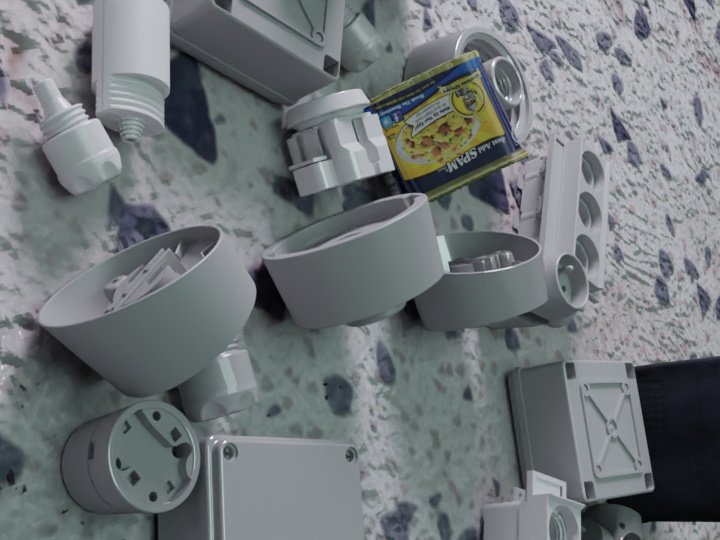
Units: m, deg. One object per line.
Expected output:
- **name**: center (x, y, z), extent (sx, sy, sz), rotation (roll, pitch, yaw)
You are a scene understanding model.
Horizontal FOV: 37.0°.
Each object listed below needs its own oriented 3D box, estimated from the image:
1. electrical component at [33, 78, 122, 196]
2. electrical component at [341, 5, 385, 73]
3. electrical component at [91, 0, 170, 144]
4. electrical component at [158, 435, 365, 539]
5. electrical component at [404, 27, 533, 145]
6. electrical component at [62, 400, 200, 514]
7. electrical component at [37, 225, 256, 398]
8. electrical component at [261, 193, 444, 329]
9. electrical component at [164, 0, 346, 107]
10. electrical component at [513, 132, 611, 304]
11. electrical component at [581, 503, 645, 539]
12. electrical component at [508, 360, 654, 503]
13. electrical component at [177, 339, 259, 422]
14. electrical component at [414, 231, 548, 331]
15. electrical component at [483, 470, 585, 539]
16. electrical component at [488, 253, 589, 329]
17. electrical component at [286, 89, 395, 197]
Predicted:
- **electrical component**: center (-0.154, -0.072, 0.572), extent (0.035, 0.035, 0.061), rotation (-36, 101, -47)
- **electrical component**: center (-0.012, -0.172, 0.762), extent (0.061, 0.035, 0.035), rotation (50, 46, -20)
- **electrical component**: center (-0.129, -0.110, 0.606), extent (0.043, 0.043, 0.081), rotation (13, 67, -45)
- **electrical component**: center (-0.053, 0.149, 0.589), extent (0.109, 0.056, 0.108), rotation (11, 69, -45)
- **electrical component**: center (0.092, -0.138, 0.842), extent (0.108, 0.060, 0.108), rotation (19, 64, -43)
- **electrical component**: center (-0.117, 0.097, 0.544), extent (0.055, 0.047, 0.055), rotation (19, 64, -43)
- **electrical component**: center (-0.105, 0.015, 0.549), extent (0.064, 0.099, 0.099), rotation (54, 44, -28)
- **electrical component**: center (0.000, 0.000, 0.664), extent (0.108, 0.108, 0.060), rotation (-34, 108, -48)
- **electrical component**: center (-0.065, -0.178, 0.689), extent (0.109, 0.056, 0.108), rotation (25, 60, -40)
- **electrical component**: center (0.166, -0.040, 0.887), extent (0.079, 0.063, 0.121), rotation (33, 54, -36)
- **electrical component**: center (0.184, 0.218, 0.832), extent (0.079, 0.044, 0.077), rotation (37, 52, -33)
- **electrical component**: center (0.175, 0.127, 0.844), extent (0.109, 0.056, 0.108), rotation (6, 73, -46)
- **electrical component**: center (-0.083, 0.051, 0.600), extent (0.043, 0.043, 0.062), rotation (-12, 84, -49)
- **electrical component**: center (0.082, 0.005, 0.758), extent (0.099, 0.099, 0.064), rotation (-22, 99, -49)
- **electrical component**: center (0.121, 0.187, 0.760), extent (0.042, 0.064, 0.081), rotation (26, 58, -39)
- **electrical component**: center (0.142, 0.022, 0.830), extent (0.079, 0.077, 0.043), rotation (23, 60, -41)
- **electrical component**: center (-0.016, -0.085, 0.710), extent (0.078, 0.058, 0.057), rotation (-21, 95, -48)
